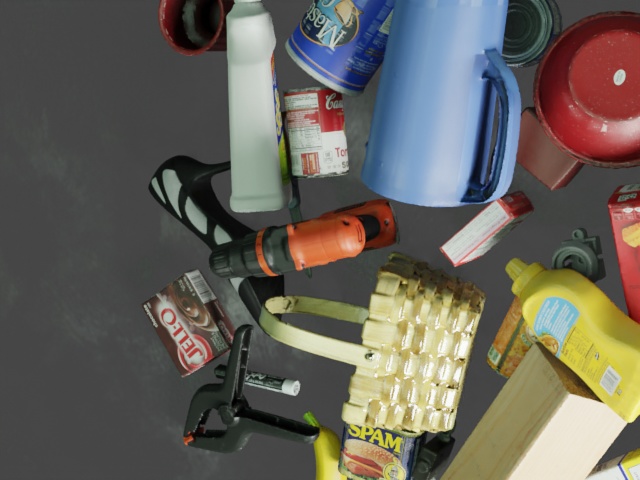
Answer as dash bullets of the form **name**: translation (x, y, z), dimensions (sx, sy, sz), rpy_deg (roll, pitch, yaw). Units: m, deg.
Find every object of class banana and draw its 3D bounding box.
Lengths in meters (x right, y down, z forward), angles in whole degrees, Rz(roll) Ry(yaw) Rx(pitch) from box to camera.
- **banana**: translation (0.000, 0.314, 1.317), dimensions (0.070, 0.037, 0.198), rpy_deg (21, 107, 50)

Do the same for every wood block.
- **wood block**: translation (0.223, 0.221, 1.127), dimensions (0.206, 0.090, 0.090), rpy_deg (-61, 28, 23)

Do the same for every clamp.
- **clamp**: translation (-0.109, 0.203, 1.340), dimensions (0.210, 0.036, 0.164), rpy_deg (-27, 90, 39)

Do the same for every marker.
- **marker**: translation (-0.082, 0.176, 1.348), dimensions (0.121, 0.020, 0.020), rpy_deg (8, 102, 28)

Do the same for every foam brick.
- **foam brick**: translation (0.236, -0.096, 1.107), dimensions (0.078, 0.052, 0.051), rpy_deg (43, 116, 18)

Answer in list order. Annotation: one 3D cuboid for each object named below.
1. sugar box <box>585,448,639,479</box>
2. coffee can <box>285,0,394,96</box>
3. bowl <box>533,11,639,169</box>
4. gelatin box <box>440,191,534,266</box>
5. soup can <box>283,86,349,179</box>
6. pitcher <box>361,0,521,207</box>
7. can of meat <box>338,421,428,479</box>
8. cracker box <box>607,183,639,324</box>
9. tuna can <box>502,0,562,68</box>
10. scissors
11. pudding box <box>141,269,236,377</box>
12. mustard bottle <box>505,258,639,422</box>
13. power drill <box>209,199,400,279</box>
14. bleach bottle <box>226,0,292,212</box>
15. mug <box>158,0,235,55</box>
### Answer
- **sugar box**: translation (0.357, 0.256, 1.101), dimensions (0.176, 0.048, 0.093), rpy_deg (-32, 82, 33)
- **coffee can**: translation (0.041, -0.243, 1.163), dimensions (0.103, 0.102, 0.140), rpy_deg (43, 115, 16)
- **bowl**: translation (0.288, -0.153, 1.037), dimensions (0.162, 0.055, 0.162), rpy_deg (-2, 83, 14)
- **gelatin box**: translation (0.179, -0.013, 1.140), dimensions (0.089, 0.073, 0.030), rpy_deg (-44, 76, 27)
- **soup can**: translation (-0.004, -0.124, 1.228), dimensions (0.069, 0.068, 0.102), rpy_deg (-2, 97, 29)
- **pitcher**: translation (0.129, -0.160, 1.085), dimensions (0.149, 0.145, 0.243), rpy_deg (7, 115, 1)
- **can of meat**: translation (0.073, 0.241, 1.251), dimensions (0.102, 0.057, 0.084), rpy_deg (16, 108, 26)
- **cracker box**: translation (0.378, 0.046, 1.021), dimensions (0.164, 0.072, 0.214), rpy_deg (-7, 105, 30)
- **tuna can**: translation (0.206, -0.223, 1.114), dimensions (0.086, 0.033, 0.086), rpy_deg (5, 100, 28)
- **scissors**: translation (-0.050, -0.057, 1.295), dimensions (0.096, 0.016, 0.202), rpy_deg (6, 101, 30)
- **pudding box**: translation (-0.166, 0.107, 1.372), dimensions (0.090, 0.039, 0.113), rpy_deg (-34, 81, 29)
- **mustard bottle**: translation (0.256, 0.085, 1.049), dimensions (0.192, 0.058, 0.096), rpy_deg (45, 150, 27)
- **power drill**: translation (-0.008, 0.001, 1.182), dimensions (0.185, 0.187, 0.057), rpy_deg (-10, 94, 29)
- **bleach bottle**: translation (-0.075, -0.163, 1.216), dimensions (0.068, 0.102, 0.251), rpy_deg (-3, 101, 6)
- **mug**: translation (-0.125, -0.275, 1.263), dimensions (0.093, 0.081, 0.117), rpy_deg (38, 114, 19)
